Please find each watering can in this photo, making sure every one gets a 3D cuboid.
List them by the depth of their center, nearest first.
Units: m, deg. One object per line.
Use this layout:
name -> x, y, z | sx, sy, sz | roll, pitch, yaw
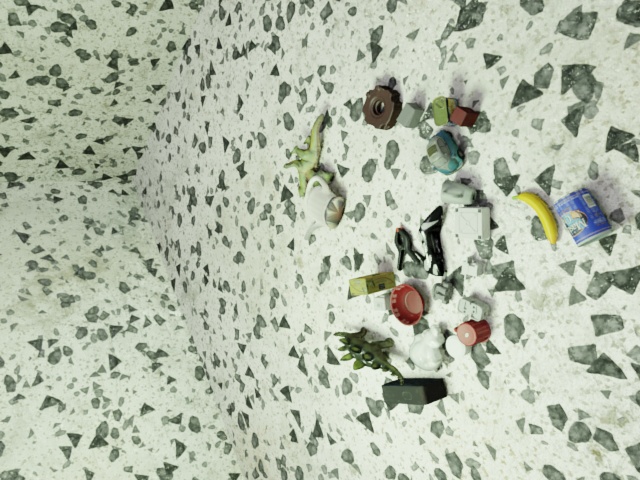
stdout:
watering can -> 0.007, -0.117, 2.318 | 0.227, 0.105, 0.341 | 33, 128, 42

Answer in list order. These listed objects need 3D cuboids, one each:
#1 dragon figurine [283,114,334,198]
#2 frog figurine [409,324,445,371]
dragon figurine -> -0.020, -0.349, 2.349 | 0.245, 0.124, 0.402 | 48, 131, 13
frog figurine -> 0.400, 0.395, 1.894 | 0.140, 0.123, 0.156 | -116, 29, -49
